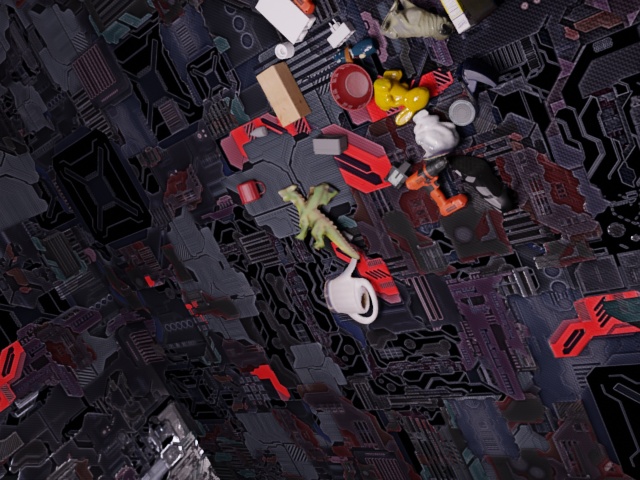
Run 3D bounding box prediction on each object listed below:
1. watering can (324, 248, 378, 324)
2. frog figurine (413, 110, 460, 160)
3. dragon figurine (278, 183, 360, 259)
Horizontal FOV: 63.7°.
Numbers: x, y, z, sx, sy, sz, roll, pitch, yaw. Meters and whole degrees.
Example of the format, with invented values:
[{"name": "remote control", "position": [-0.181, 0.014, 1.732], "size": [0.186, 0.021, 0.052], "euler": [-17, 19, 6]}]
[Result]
[{"name": "watering can", "position": [0.117, 0.190, 2.101], "size": [0.223, 0.106, 0.343], "euler": [-7, 110, 33]}, {"name": "frog figurine", "position": [0.372, -0.349, 1.661], "size": [0.137, 0.123, 0.159], "euler": [-19, 97, 3]}, {"name": "dragon figurine", "position": [0.006, -0.101, 2.016], "size": [0.413, 0.123, 0.238], "euler": [23, 115, 25]}]
